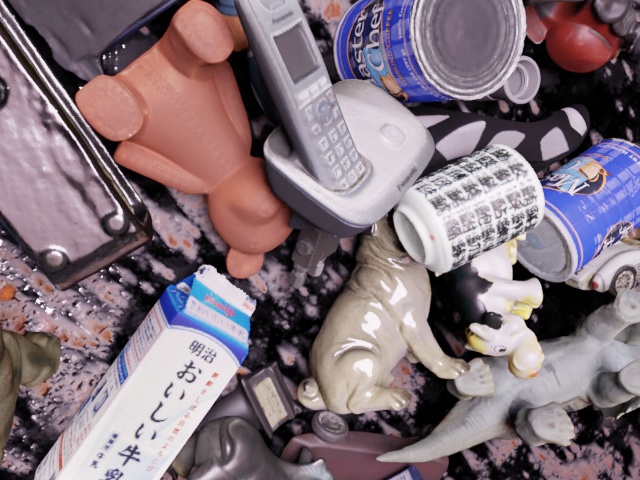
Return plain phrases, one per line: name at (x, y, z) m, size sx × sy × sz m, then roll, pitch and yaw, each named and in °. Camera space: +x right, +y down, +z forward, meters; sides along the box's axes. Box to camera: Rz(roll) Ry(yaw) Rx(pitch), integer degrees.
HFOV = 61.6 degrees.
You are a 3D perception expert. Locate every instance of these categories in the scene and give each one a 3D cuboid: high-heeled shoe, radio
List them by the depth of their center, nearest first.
radio at (-0.206, -0.082, 0.364) m, size 0.073 × 0.131 × 0.229 m, roll -35°, pitch 111°, yaw -9°
high-heeled shoe at (0.174, -0.117, 0.551) m, size 0.249 × 0.086 × 0.145 m, roll -39°, pitch 92°, yaw -29°

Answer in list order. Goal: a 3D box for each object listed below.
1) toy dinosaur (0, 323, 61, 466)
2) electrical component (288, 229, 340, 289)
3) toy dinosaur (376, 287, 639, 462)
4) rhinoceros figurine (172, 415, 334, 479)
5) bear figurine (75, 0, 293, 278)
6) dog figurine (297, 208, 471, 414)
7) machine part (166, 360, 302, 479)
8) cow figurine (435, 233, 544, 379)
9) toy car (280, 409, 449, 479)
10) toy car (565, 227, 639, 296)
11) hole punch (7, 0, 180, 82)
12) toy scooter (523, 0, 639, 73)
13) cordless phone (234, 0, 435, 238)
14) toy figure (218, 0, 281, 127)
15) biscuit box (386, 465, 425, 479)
toy dinosaur at (-0.249, 0.094, 0.346) m, size 0.105 × 0.199 × 0.470 m, roll -13°, pitch 103°, yaw -11°
electrical component at (-0.001, -0.002, 0.499) m, size 0.063 × 0.021 × 0.094 m, roll -29°, pitch 144°, yaw -58°
toy dinosaur at (0.249, 0.166, 0.604) m, size 0.405 × 0.131 × 0.192 m, roll -16°, pitch 152°, yaw -2°
rhinoceros figurine at (-0.046, 0.226, 0.484) m, size 0.112 × 0.073 × 0.190 m, roll -43°, pitch 114°, yaw -7°
bear figurine at (-0.079, -0.060, 0.424) m, size 0.120 × 0.132 × 0.195 m, roll -41°, pitch 107°, yaw -11°
dog figurine at (0.040, 0.053, 0.519) m, size 0.172 × 0.121 × 0.190 m, roll -20°, pitch 96°, yaw -26°
machine part at (-0.089, 0.177, 0.519) m, size 0.139 × 0.039 × 0.084 m, roll -31°, pitch 119°, yaw -15°
cow figurine at (0.164, 0.054, 0.532) m, size 0.098 × 0.167 × 0.068 m, roll -1°, pitch 147°, yaw 5°
toy car at (0.051, 0.230, 0.577) m, size 0.202 × 0.053 × 0.089 m, roll 16°, pitch 115°, yaw -23°
toy car at (0.380, 0.013, 0.652) m, size 0.202 × 0.074 × 0.056 m, roll -19°, pitch 111°, yaw -18°
hole punch at (-0.166, -0.202, 0.390) m, size 0.116 × 0.092 × 0.142 m, roll -28°, pitch 116°, yaw 17°
toy scooter at (0.249, -0.228, 0.515) m, size 0.183 × 0.135 × 0.075 m, roll 29°, pitch 88°, yaw -26°
cordless phone at (0.007, -0.108, 0.397) m, size 0.146 × 0.089 × 0.184 m, roll -47°, pitch 126°, yaw -39°
toy figure at (-0.042, -0.157, 0.451) m, size 0.058 × 0.064 × 0.154 m, roll -32°, pitch 113°, yaw -4°
biscuit box at (0.032, 0.316, 0.554) m, size 0.203 × 0.059 × 0.062 m, roll -30°, pitch 121°, yaw 2°
